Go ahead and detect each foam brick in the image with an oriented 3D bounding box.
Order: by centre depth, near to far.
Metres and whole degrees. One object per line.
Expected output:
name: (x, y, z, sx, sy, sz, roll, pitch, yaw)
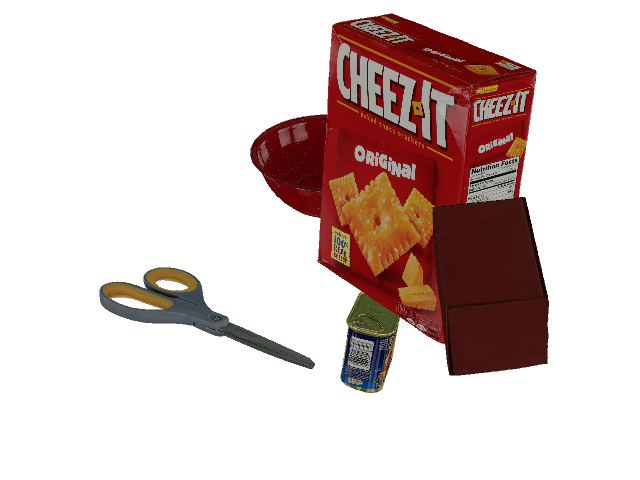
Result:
foam brick: (0.088, 0.023, 0.557, 0.051, 0.053, 0.078, -5, 43, 4)

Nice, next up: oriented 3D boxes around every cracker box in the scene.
cracker box: (0.073, -0.050, 0.832, 0.072, 0.214, 0.164, -17, 34, -33)

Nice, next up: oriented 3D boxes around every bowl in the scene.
bowl: (0.009, -0.069, 1.090, 0.162, 0.055, 0.162, 0, 33, 0)

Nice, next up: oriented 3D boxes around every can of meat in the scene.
can of meat: (0.061, 0.120, 1.267, 0.057, 0.084, 0.102, 13, 26, 9)

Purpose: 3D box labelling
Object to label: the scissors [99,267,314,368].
scissors: (-0.086, 0.060, 0.895, 0.202, 0.016, 0.096, 13, 25, 14)
